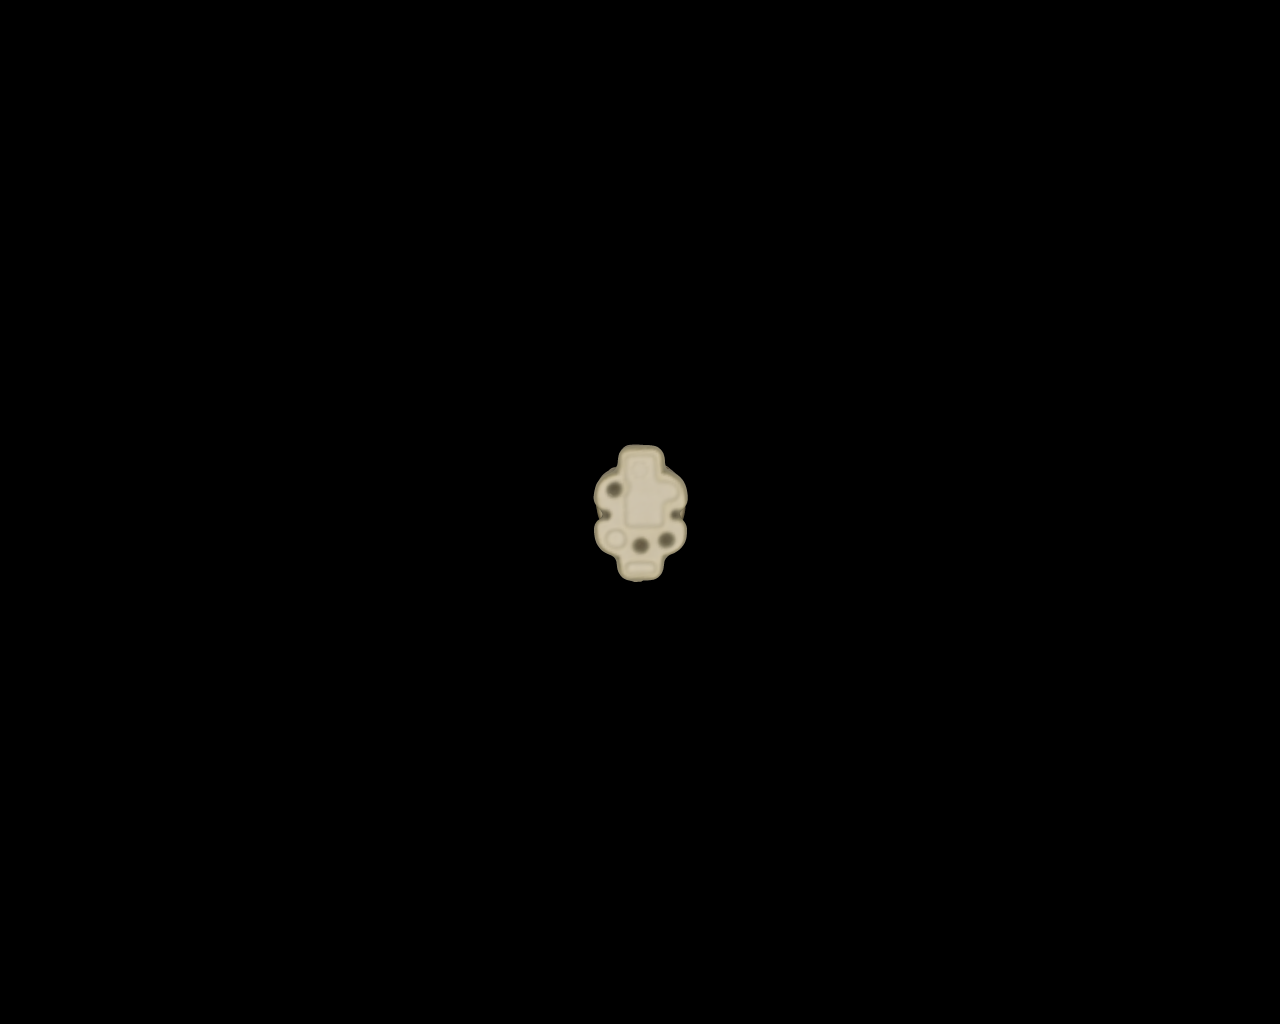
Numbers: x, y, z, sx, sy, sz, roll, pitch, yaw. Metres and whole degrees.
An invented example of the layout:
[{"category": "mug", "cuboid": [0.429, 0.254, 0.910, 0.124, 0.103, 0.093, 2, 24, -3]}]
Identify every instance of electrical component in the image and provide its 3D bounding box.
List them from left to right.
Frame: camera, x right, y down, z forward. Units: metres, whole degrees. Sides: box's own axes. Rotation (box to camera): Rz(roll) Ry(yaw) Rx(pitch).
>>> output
[{"category": "electrical component", "cuboid": [0.001, -0.003, 0.650, 0.058, 0.078, 0.057, 0, 8, 0]}]
